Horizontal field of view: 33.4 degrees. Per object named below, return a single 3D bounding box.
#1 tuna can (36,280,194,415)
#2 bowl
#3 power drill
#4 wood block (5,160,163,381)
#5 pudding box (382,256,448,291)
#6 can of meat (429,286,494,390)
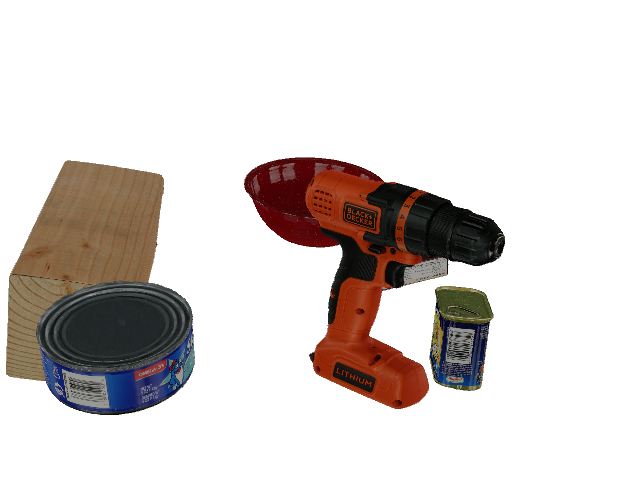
[{"bbox_3d":[-0.113,0.059,0.598,0.086,0.034,0.086,-1,30,0],"label":"tuna can"},{"bbox_3d":[-0.006,-0.037,1.184,0.162,0.055,0.162,4,27,-2],"label":"bowl"},{"bbox_3d":[0.063,0.044,0.906,0.185,0.188,0.057,20,24,35],"label":"power drill"},{"bbox_3d":[-0.187,0.021,0.871,0.090,0.091,0.206,8,27,-6],"label":"wood block"},{"bbox_3d":[0.114,0.030,1.532,0.113,0.039,0.090,-14,25,-20],"label":"pudding box"},{"bbox_3d":[0.151,0.106,1.162,0.057,0.084,0.102,5,16,0],"label":"can of meat"}]
